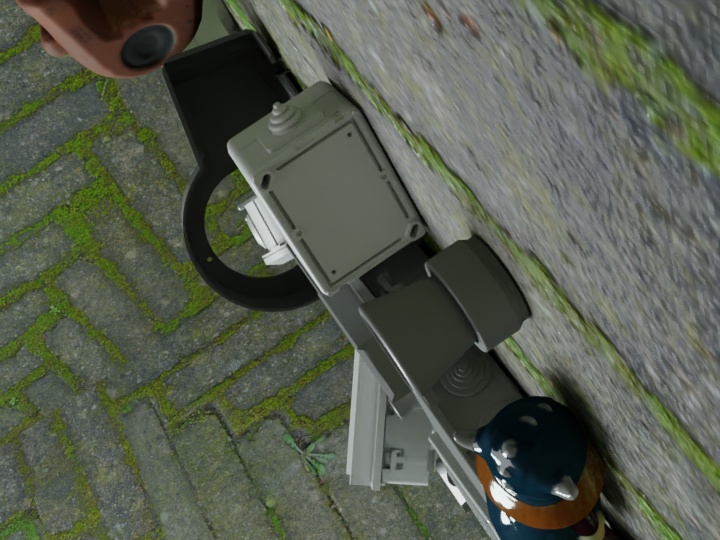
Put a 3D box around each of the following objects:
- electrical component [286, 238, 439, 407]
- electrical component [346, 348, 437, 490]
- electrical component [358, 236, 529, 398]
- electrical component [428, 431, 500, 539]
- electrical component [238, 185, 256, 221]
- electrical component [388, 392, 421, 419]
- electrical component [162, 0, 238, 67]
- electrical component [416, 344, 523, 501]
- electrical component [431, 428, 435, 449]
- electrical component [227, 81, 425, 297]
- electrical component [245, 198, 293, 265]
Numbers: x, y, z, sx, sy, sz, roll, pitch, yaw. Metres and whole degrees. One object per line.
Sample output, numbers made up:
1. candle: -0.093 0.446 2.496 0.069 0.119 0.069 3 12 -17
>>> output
1. electrical component: 0.012 0.010 0.600 0.078 0.063 0.121 58 176 -34
2. electrical component: 0.026 0.100 0.817 0.079 0.063 0.121 177 97 -86
3. electrical component: 0.034 0.018 0.434 0.045 0.055 0.045 56 177 5
4. electrical component: 0.108 0.159 0.731 0.108 0.056 0.108 58 176 -28
5. electrical component: -0.067 -0.067 0.896 0.083 0.076 0.047 52 175 49
6. electrical component: 0.050 0.081 0.760 0.048 0.062 0.048 56 177 4
7. electrical component: -0.140 -0.192 0.858 0.089 0.062 0.150 56 177 -6
8. electrical component: 0.076 0.094 0.624 0.099 0.048 0.099 54 176 34
9. electrical component: 0.069 0.132 0.951 0.047 0.066 0.077 57 177 -13
10. electrical component: -0.021 -0.048 0.538 0.096 0.062 0.061 58 176 -33
11. electrical component: -0.044 -0.041 0.796 0.051 0.080 0.080 61 176 -3
